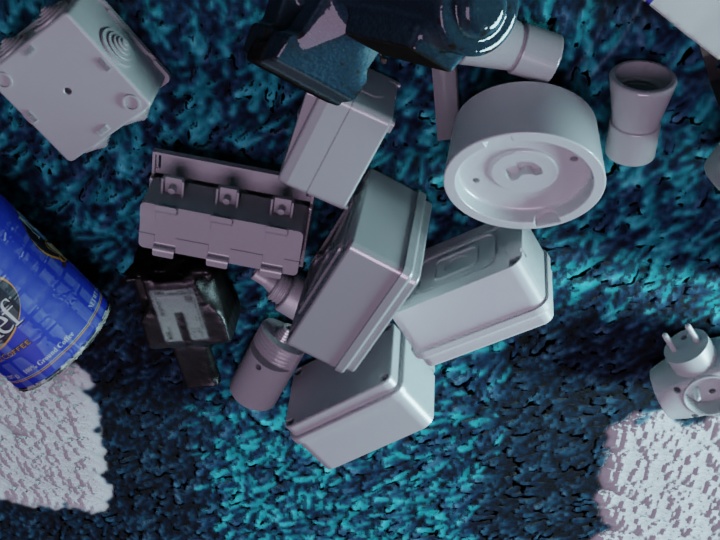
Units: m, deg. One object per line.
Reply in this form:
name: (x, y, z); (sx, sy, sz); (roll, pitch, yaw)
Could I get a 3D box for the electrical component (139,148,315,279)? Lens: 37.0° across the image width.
electrical component: (-0.099, -0.038, 0.800); (0.121, 0.063, 0.078); (11, 127, -1)

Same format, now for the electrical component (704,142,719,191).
electrical component: (0.290, -0.070, 0.704); (0.108, 0.108, 0.060); (19, 120, -7)

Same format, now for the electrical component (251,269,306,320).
electrical component: (-0.058, 0.017, 0.855); (0.061, 0.035, 0.035); (32, 124, -13)

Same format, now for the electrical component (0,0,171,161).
electrical component: (-0.197, -0.135, 0.749); (0.100, 0.048, 0.099); (-29, 118, 25)

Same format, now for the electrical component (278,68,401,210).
electrical component: (-0.021, -0.093, 0.750); (0.061, 0.061, 0.096); (23, 126, -10)

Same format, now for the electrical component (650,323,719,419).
electrical component: (0.266, 0.073, 0.850); (0.077, 0.044, 0.079); (-26, 120, 24)

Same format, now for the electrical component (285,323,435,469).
electrical component: (0.000, 0.103, 0.884); (0.113, 0.078, 0.057); (-28, 121, 24)

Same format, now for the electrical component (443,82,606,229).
electrical component: (0.113, -0.083, 0.737); (0.108, 0.060, 0.108); (5, 148, 3)

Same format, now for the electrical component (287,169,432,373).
electrical component: (0.000, 0.000, 0.789); (0.056, 0.108, 0.108); (27, 125, -10)

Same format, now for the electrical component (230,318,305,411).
electrical component: (-0.074, 0.075, 0.894); (0.043, 0.043, 0.081); (23, 126, -10)

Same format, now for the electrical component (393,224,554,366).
electrical component: (0.085, 0.015, 0.809); (0.113, 0.078, 0.057); (-23, 118, 22)

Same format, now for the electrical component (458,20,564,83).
electrical component: (0.101, -0.147, 0.709); (0.065, 0.044, 0.044); (16, 127, -11)

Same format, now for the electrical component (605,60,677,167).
electrical component: (0.188, -0.104, 0.731); (0.044, 0.044, 0.065); (3, 131, 5)
